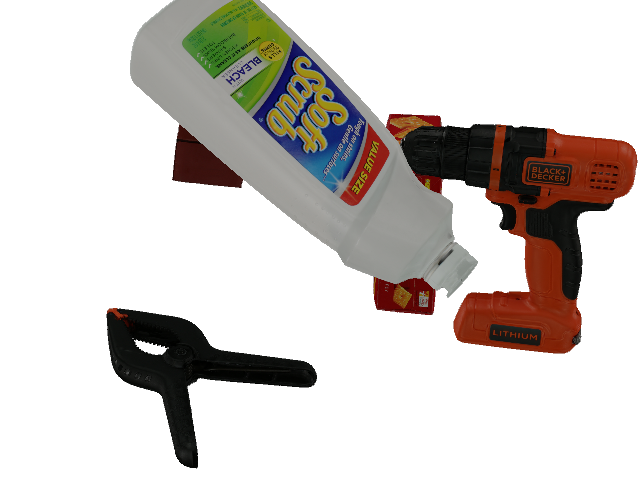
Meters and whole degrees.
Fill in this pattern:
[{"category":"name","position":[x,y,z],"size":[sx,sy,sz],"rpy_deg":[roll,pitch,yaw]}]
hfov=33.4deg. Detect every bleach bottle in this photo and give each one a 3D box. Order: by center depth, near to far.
[{"category":"bleach bottle","position":[-0.001,-0.061,0.677],"size":[0.102,0.251,0.068],"rpy_deg":[-42,-13,-31]}]

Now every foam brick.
[{"category":"foam brick","position":[-0.119,-0.095,1.163],"size":[0.078,0.051,0.053],"rpy_deg":[6,30,-6]}]

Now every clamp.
[{"category":"clamp","position":[-0.119,0.116,0.997],"size":[0.164,0.036,0.210],"rpy_deg":[-23,42,-37]}]

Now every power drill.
[{"category":"power drill","position":[0.152,-0.004,0.871],"size":[0.184,0.188,0.057],"rpy_deg":[7,28,12]}]

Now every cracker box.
[{"category":"cracker box","position":[0.101,-0.037,1.211],"size":[0.072,0.164,0.213],"rpy_deg":[3,23,5]}]
